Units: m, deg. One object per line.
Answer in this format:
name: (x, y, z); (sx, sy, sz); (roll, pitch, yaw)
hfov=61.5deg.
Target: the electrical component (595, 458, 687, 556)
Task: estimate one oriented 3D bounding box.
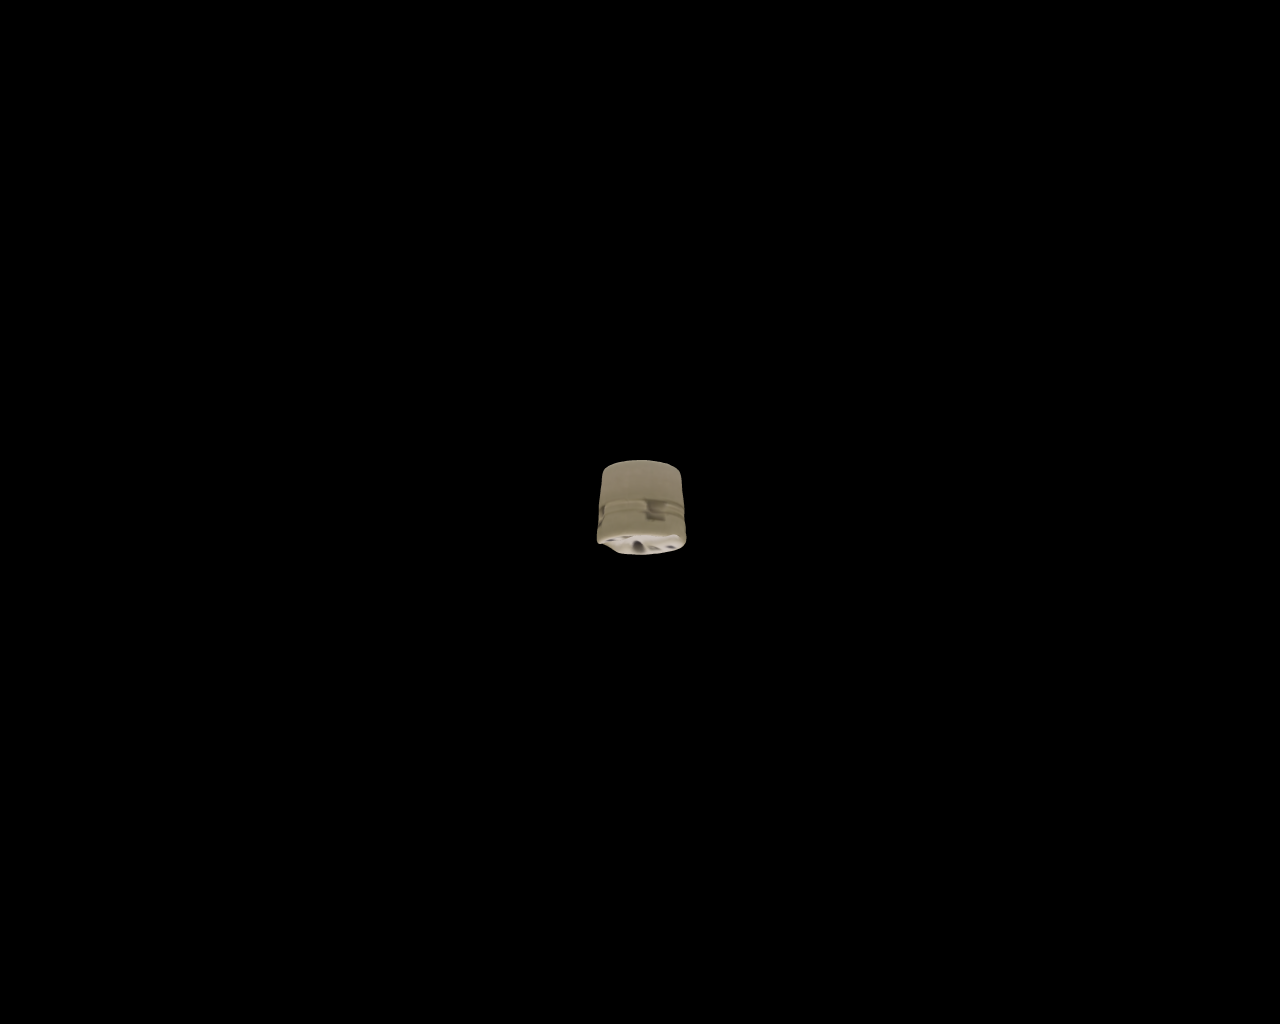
electrical component: (0.001, -0.003, 0.650); (0.055, 0.047, 0.055); (0, -16, 0)
